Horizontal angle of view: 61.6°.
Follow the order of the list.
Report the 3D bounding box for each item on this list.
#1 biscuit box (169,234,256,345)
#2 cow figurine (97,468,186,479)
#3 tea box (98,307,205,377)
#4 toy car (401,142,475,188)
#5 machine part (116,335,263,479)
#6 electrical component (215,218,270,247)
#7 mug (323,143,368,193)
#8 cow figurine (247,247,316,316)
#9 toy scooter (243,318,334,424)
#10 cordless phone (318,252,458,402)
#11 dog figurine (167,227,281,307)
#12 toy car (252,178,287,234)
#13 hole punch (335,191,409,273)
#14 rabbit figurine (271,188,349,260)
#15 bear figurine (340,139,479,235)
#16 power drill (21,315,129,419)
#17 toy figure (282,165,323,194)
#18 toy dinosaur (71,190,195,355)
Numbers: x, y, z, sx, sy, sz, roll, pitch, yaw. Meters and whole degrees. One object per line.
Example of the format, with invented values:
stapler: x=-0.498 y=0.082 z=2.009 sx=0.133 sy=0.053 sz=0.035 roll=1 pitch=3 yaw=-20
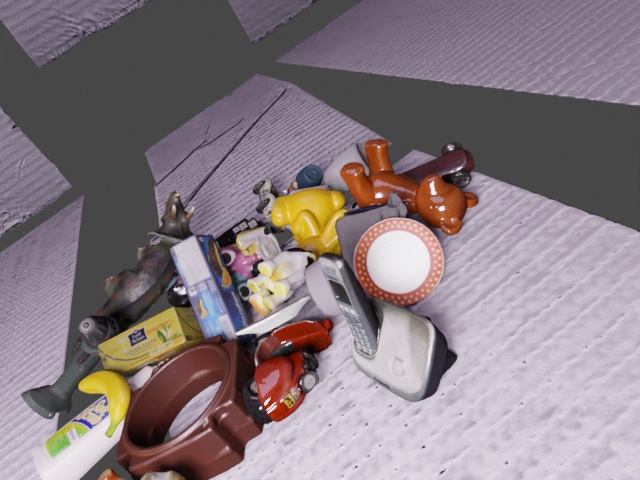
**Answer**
biscuit box: x=-0.181 y=0.091 z=0.910 sx=0.059 sy=0.202 sz=0.063 roll=-27 pitch=-9 yaw=16
cow figurine: x=-0.234 y=0.346 z=0.665 sx=0.195 sy=0.127 sz=0.085 roll=-38 pitch=24 yaw=22
tea box: x=-0.296 y=0.184 z=0.966 sx=0.170 sy=0.068 sz=0.098 roll=-28 pitch=-15 yaw=10
toy car: x=0.186 y=-0.108 z=0.990 sx=0.202 sy=0.053 sz=0.089 roll=-23 pitch=50 yaw=21
machine part: x=-0.187 y=0.248 z=0.784 sx=0.201 sy=0.087 sz=0.201 roll=-27 pitch=28 yaw=9
electrical component: x=-0.169 y=0.011 z=1.165 sx=0.134 sy=0.058 sz=0.115 roll=-34 pitch=30 yaw=-2
mug: x=0.059 y=-0.154 z=1.165 sx=0.107 sy=0.080 sz=0.110 roll=-33 pitch=32 yaw=21
cow figurine: x=-0.067 y=0.069 z=0.912 sx=0.098 sy=0.068 sz=0.167 roll=-35 pitch=-8 yaw=-31
toy scooter: x=-0.038 y=0.171 z=0.765 sx=0.135 sy=0.075 sz=0.184 roll=-27 pitch=24 yaw=10
cordless phone: x=0.075 y=0.093 z=0.651 sx=0.089 sy=0.184 sz=0.147 roll=-39 pitch=28 yaw=-20
dog figurine: x=-0.197 y=0.065 z=1.057 sx=0.219 sy=0.108 sz=0.191 roll=-18 pitch=15 yaw=44
toy car: x=-0.111 y=-0.081 z=1.229 sx=0.056 sy=0.073 sz=0.202 roll=-31 pitch=28 yaw=4
hole punch: x=0.091 y=0.000 z=0.848 sx=0.116 sy=0.142 sz=0.092 roll=-12 pitch=5 yaw=8
rabbit figurine: x=-0.002 y=-0.003 z=0.989 sx=0.162 sy=0.121 sz=0.173 roll=-10 pitch=49 yaw=21
bear figurine: x=0.150 y=-0.084 z=0.884 sx=0.196 sy=0.131 sz=0.120 roll=12 pitch=47 yaw=40
power drill: x=-0.455 y=0.228 z=1.010 sx=0.207 sy=0.086 sz=0.232 roll=-56 pitch=-5 yaw=-9
toy figure: x=-0.039 y=-0.120 z=1.209 sx=0.154 sy=0.064 sz=0.058 roll=140 pitch=138 yaw=-65
toy dinosaur: x=-0.380 y=0.083 z=1.165 sx=0.405 sy=0.131 sz=0.192 roll=-61 pitch=16 yaw=-25
